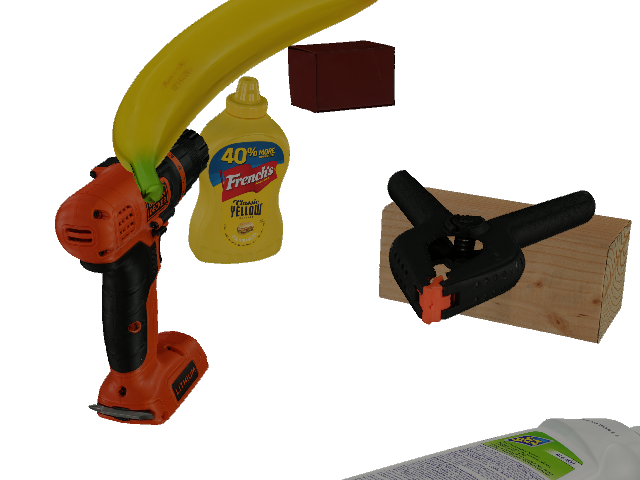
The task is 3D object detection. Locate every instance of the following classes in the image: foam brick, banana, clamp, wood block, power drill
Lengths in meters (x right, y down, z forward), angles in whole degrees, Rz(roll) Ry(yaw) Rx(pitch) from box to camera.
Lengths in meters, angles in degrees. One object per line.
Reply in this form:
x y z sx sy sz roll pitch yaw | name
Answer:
0.018 -0.139 0.904 0.078 0.051 0.053 -9 19 -25 | foam brick
-0.045 -0.093 0.559 0.070 0.197 0.037 32 -27 21 | banana
0.097 -0.002 0.781 0.165 0.036 0.209 10 28 24 | clamp
0.166 0.017 0.974 0.206 0.090 0.090 11 22 25 | wood block
-0.124 0.023 0.777 0.057 0.188 0.184 4 24 19 | power drill

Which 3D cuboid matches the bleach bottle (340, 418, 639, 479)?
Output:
0.108 0.150 0.594 0.250 0.068 0.103 -10 21 -32 | bleach bottle

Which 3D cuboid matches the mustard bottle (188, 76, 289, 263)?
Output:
-0.079 -0.072 1.073 0.096 0.192 0.058 -5 30 -21 | mustard bottle
